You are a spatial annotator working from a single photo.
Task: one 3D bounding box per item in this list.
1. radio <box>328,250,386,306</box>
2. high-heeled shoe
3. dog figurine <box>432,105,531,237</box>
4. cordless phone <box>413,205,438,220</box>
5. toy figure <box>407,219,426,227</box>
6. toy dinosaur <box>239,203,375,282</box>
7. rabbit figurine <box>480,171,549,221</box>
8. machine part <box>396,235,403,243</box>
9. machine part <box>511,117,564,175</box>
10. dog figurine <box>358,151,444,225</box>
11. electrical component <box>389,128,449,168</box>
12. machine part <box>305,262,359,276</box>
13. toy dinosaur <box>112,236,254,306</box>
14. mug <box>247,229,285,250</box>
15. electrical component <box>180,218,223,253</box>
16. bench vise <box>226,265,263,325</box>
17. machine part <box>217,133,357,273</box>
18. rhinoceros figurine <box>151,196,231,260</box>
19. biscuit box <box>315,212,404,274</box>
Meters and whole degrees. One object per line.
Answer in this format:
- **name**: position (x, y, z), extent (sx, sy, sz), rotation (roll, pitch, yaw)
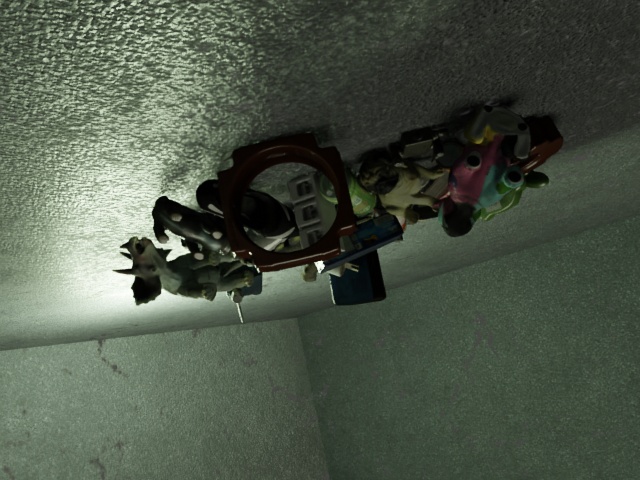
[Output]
- **radio**: position (0.090, 0.064, 1.472), extent (0.131, 0.229, 0.073), rotation (-18, 165, 31)
- **high-heeled shoe**: position (-0.114, -0.054, 1.004), extent (0.248, 0.086, 0.145), rotation (16, 177, -23)
- **dog figurine**: position (0.276, -0.109, 0.963), extent (0.108, 0.191, 0.219), rotation (19, 156, 1)
- **cordless phone**: position (0.254, -0.091, 1.339), extent (0.147, 0.088, 0.184), rotation (-10, 178, -13)
- **toy figure**: position (0.245, -0.068, 1.443), extent (0.155, 0.057, 0.064), rotation (-16, -149, 13)
- **toy dinosaur**: position (-0.003, -0.004, 1.247), extent (0.471, 0.105, 0.198), rotation (-27, 155, -36)
- **rabbit figurine**: position (0.441, -0.140, 1.258), extent (0.159, 0.121, 0.170), rotation (-33, 175, 39)
- **machine part**: position (0.182, -0.023, 1.408), extent (0.084, 0.039, 0.138), rotation (10, 160, 5)
- **machine part**: position (0.397, -0.169, 1.069), extent (0.179, 0.056, 0.179), rotation (-25, 164, -8)
- **dog figurine**: position (0.133, -0.113, 1.087), extent (0.190, 0.121, 0.172), rotation (12, 153, -30)
- **electrical component**: position (0.179, -0.165, 0.972), extent (0.102, 0.045, 0.078), rotation (-12, 169, -5)
- **machine part**: position (-0.011, 0.035, 1.419), extent (0.243, 0.079, 0.079), rotation (19, 173, 12)
- **toy dinosaur**: position (-0.272, 0.071, 1.168), extent (0.192, 0.131, 0.404), rotation (-3, 175, 17)
- **mug**: position (-0.104, -0.012, 1.288), extent (0.107, 0.081, 0.109), rotation (-29, 158, 17)
- **electrical component**: position (-0.249, -0.013, 1.192), extent (0.115, 0.058, 0.134), rotation (-13, 167, -8)
- **bench vise**: position (-0.268, 0.089, 1.346), extent (0.241, 0.224, 0.128), rotation (-1, 133, -11)
- **machine part**: position (-0.052, -0.057, 0.864), extent (0.201, 0.201, 0.087), rotation (-13, 171, 1)
- **rhinoceros figurine**: position (-0.230, -0.020, 1.024), extent (0.190, 0.112, 0.073), rotation (22, 109, -33)
- **biscuit box**: position (0.080, 0.003, 1.161), extent (0.203, 0.059, 0.062), rotation (-22, 166, -19)
